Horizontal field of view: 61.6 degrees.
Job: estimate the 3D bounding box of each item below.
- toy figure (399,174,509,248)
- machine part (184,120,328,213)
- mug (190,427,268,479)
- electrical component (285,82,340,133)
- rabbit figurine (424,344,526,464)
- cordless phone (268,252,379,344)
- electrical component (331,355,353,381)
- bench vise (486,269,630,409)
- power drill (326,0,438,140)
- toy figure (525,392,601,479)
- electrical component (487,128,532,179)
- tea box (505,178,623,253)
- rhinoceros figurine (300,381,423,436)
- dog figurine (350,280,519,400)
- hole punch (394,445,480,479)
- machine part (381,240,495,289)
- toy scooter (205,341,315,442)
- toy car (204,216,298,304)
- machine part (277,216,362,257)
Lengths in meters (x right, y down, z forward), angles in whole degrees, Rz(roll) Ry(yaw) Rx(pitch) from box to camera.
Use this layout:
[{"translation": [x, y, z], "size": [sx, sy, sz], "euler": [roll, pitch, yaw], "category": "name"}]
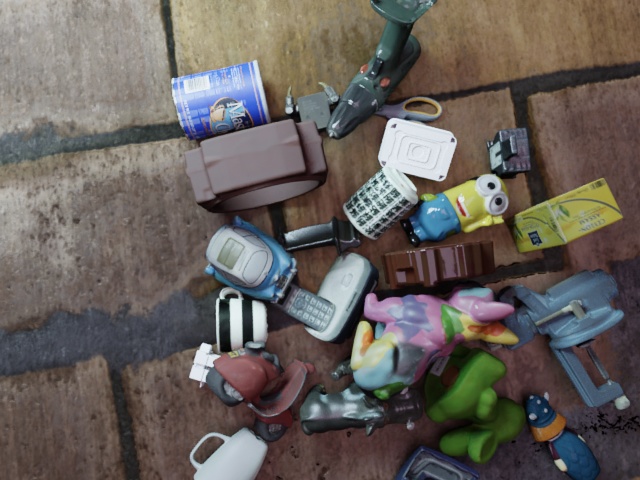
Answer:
[{"translation": [0.221, -0.051, 0.882], "size": [0.180, 0.089, 0.082], "euler": [-26, 114, 6], "category": "toy figure"}, {"translation": [-0.091, -0.104, 0.821], "size": [0.201, 0.201, 0.087], "euler": [-13, 87, -2], "category": "machine part"}, {"translation": [-0.141, 0.344, 0.843], "size": [0.109, 0.080, 0.107], "euler": [40, 74, 7], "category": "mug"}, {"translation": [-0.013, -0.220, 0.907], "size": [0.102, 0.045, 0.078], "euler": [-6, 88, 9], "category": "electrical component"}, {"translation": [0.252, 0.263, 0.830], "size": [0.170, 0.121, 0.159], "euler": [38, 66, -16], "category": "rabbit figurine"}, {"translation": [-0.009, 0.071, 0.872], "size": [0.184, 0.088, 0.146], "euler": [26, 85, 16], "category": "cordless phone"}, {"translation": [0.059, 0.195, 0.863], "size": [0.063, 0.094, 0.021], "euler": [-31, 86, 34], "category": "electrical component"}, {"translation": [0.390, 0.165, 0.847], "size": [0.224, 0.129, 0.240], "euler": [-29, 81, -1], "category": "bench vise"}, {"translation": [0.097, -0.280, 0.829], "size": [0.086, 0.207, 0.232], "euler": [33, 61, 15], "category": "power drill"}, {"translation": [0.379, 0.315, 0.859], "size": [0.154, 0.064, 0.058], "euler": [52, 123, 8], "category": "toy figure"}, {"translation": [0.312, -0.143, 0.873], "size": [0.048, 0.119, 0.074], "euler": [-5, 82, -1], "category": "electrical component"}, {"translation": [0.372, -0.032, 0.837], "size": [0.098, 0.169, 0.068], "euler": [-23, 84, -2], "category": "tea box"}, {"translation": [0.063, 0.258, 0.834], "size": [0.190, 0.112, 0.073], "euler": [-7, 82, 6], "category": "rhinoceros figurine"}, {"translation": [0.168, 0.140, 0.771], "size": [0.219, 0.108, 0.191], "euler": [-5, 41, 24], "category": "dog figurine"}, {"translation": [0.175, 0.392, 0.834], "size": [0.142, 0.115, 0.092], "euler": [25, 47, -5], "category": "hole punch"}, {"translation": [0.181, 0.036, 0.830], "size": [0.179, 0.179, 0.056], "euler": [-8, 88, -2], "category": "machine part"}, {"translation": [-0.081, 0.219, 0.838], "size": [0.135, 0.075, 0.183], "euler": [-44, 118, -11], "category": "toy scooter"}, {"translation": [-0.121, 0.031, 0.839], "size": [0.162, 0.102, 0.109], "euler": [31, 91, 28], "category": "toy car"}, {"translation": [-0.002, -0.003, 0.882], "size": [0.139, 0.039, 0.084], "euler": [-9, 40, 8], "category": "machine part"}]
